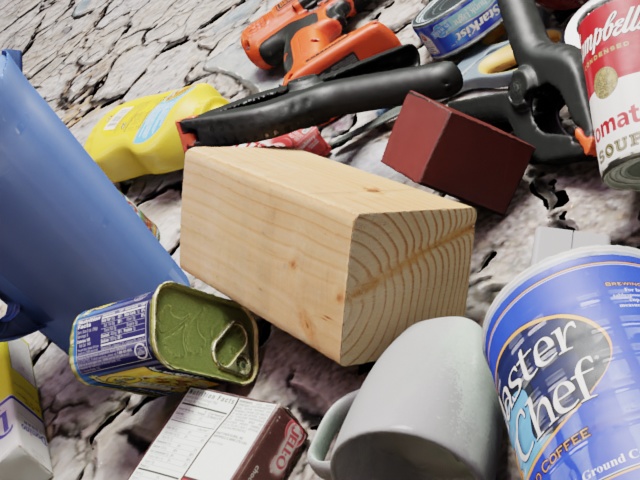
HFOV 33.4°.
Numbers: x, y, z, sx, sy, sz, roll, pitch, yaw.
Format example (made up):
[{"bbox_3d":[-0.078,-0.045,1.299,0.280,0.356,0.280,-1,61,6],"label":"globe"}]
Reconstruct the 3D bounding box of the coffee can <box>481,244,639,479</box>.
[{"bbox_3d":[0.136,0.084,0.476,0.103,0.102,0.140,-27,35,15],"label":"coffee can"}]

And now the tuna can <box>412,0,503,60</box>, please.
[{"bbox_3d":[0.116,-0.184,0.856,0.086,0.033,0.086,-34,18,12],"label":"tuna can"}]

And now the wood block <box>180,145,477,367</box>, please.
[{"bbox_3d":[-0.005,0.000,0.690,0.090,0.090,0.206,-4,16,-33],"label":"wood block"}]

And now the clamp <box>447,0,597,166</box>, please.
[{"bbox_3d":[0.145,-0.112,0.714,0.039,0.120,0.172,-8,28,-26],"label":"clamp"}]

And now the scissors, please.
[{"bbox_3d":[0.102,-0.132,0.845,0.202,0.016,0.096,-16,38,30],"label":"scissors"}]

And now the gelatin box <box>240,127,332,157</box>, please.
[{"bbox_3d":[-0.041,-0.073,0.894,0.073,0.030,0.089,-42,33,-6],"label":"gelatin box"}]

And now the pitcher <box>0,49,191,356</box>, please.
[{"bbox_3d":[-0.208,-0.002,0.773,0.149,0.242,0.145,-35,33,4],"label":"pitcher"}]

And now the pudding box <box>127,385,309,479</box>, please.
[{"bbox_3d":[-0.072,0.147,0.654,0.090,0.039,0.113,2,48,46],"label":"pudding box"}]

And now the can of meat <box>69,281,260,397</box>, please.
[{"bbox_3d":[-0.105,0.071,0.719,0.084,0.101,0.057,-16,66,34],"label":"can of meat"}]

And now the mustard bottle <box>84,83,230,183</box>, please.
[{"bbox_3d":[-0.136,-0.100,0.976,0.192,0.058,0.096,-4,40,48],"label":"mustard bottle"}]

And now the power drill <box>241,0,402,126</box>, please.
[{"bbox_3d":[0.019,-0.191,0.958,0.184,0.057,0.188,-34,31,10],"label":"power drill"}]

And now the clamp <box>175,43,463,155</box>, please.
[{"bbox_3d":[-0.001,-0.103,0.788,0.210,0.036,0.165,-18,15,-8],"label":"clamp"}]

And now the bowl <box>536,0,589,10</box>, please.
[{"bbox_3d":[0.203,-0.211,0.785,0.162,0.055,0.162,-16,22,6],"label":"bowl"}]

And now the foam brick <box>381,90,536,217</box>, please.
[{"bbox_3d":[0.090,-0.056,0.696,0.053,0.078,0.051,41,110,57],"label":"foam brick"}]

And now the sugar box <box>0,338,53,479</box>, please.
[{"bbox_3d":[-0.266,0.144,0.832,0.093,0.048,0.176,-38,32,1],"label":"sugar box"}]

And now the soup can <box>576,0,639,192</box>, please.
[{"bbox_3d":[0.191,-0.087,0.626,0.069,0.068,0.102,-15,69,31],"label":"soup can"}]
